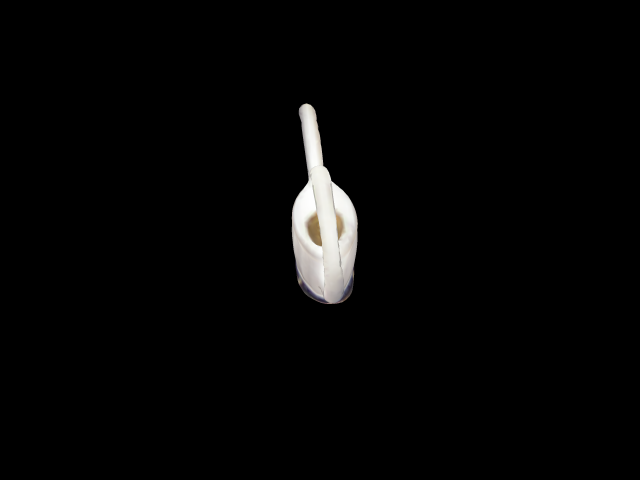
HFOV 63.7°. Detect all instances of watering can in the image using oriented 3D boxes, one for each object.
[{"bbox_3d":[0.003,-0.043,0.850,0.104,0.356,0.219,-5,-36,-4],"label":"watering can"}]
